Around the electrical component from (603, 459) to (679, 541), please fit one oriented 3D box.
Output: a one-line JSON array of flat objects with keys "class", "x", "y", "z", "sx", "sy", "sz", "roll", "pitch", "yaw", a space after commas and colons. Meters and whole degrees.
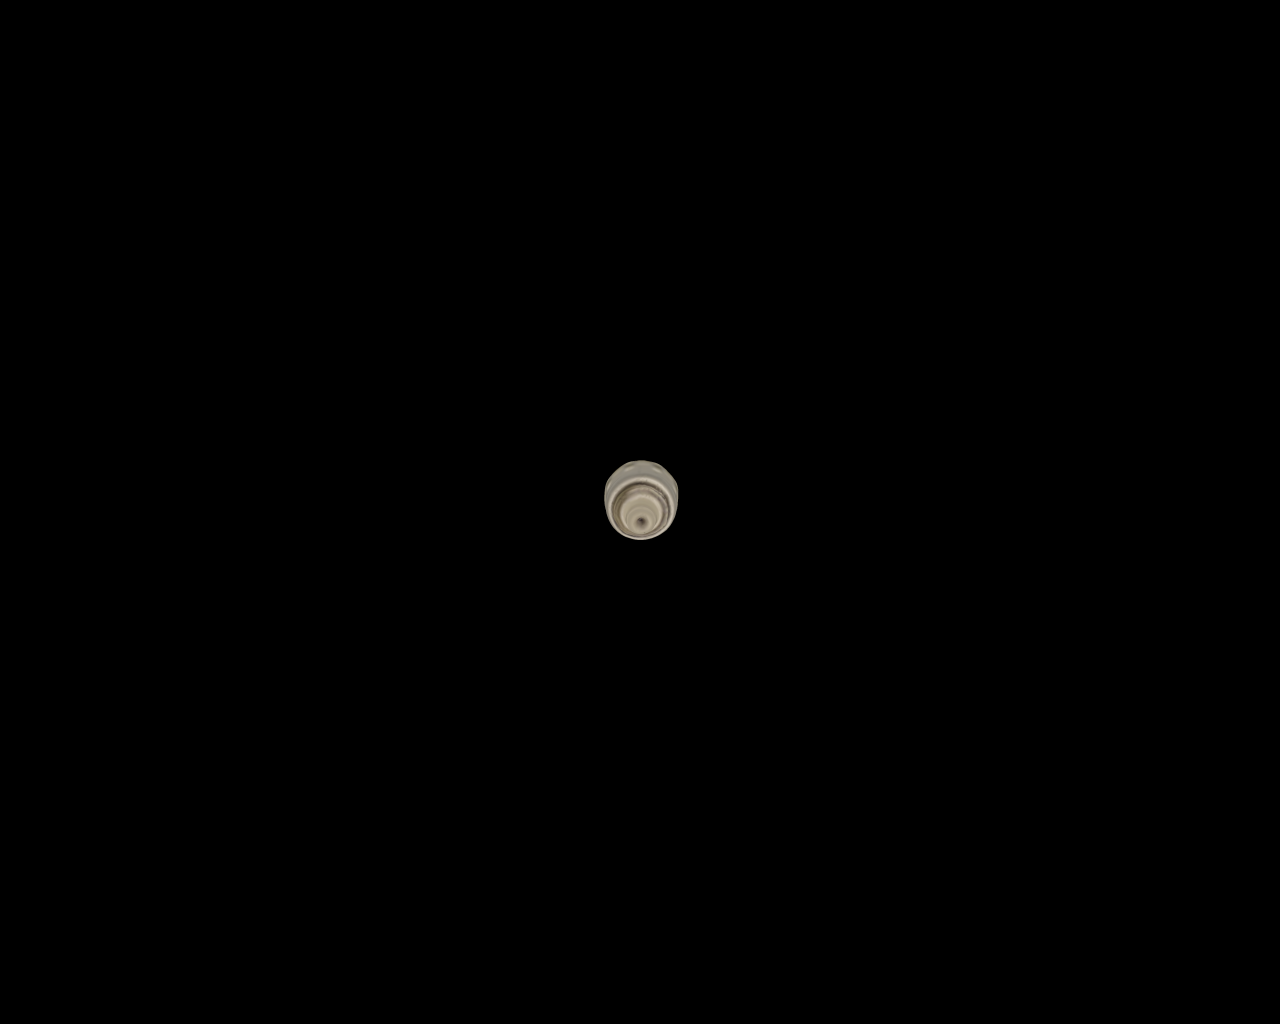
[{"class": "electrical component", "x": 0.001, "y": -0.003, "z": 0.650, "sx": 0.048, "sy": 0.048, "sz": 0.062, "roll": 0, "pitch": 18, "yaw": 0}]
